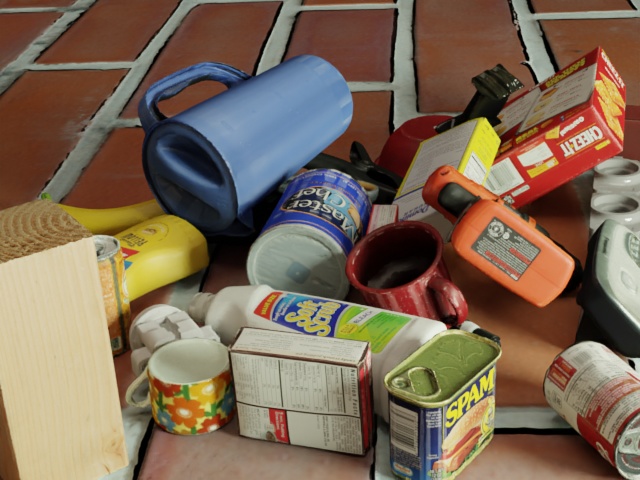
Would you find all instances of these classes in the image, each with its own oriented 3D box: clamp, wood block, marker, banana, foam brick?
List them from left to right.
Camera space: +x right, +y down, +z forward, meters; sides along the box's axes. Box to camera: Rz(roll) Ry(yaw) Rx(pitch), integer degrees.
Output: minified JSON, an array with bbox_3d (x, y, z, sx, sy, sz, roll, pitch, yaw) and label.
[{"bbox_3d":[-0.217,0.085,0.817,0.090,0.206,0.090,-20,31,-30],"label":"wood block"},{"bbox_3d":[-0.235,-0.029,1.213,0.198,0.037,0.069,1,61,10],"label":"banana"},{"bbox_3d":[-0.067,-0.031,1.219,0.209,0.036,0.165,-6,25,-14],"label":"clamp"},{"bbox_3d":[0.039,-0.079,1.279,0.120,0.039,0.172,-8,29,-29],"label":"clamp"},{"bbox_3d":[0.125,0.077,1.003,0.020,0.020,0.121,-20,31,-30],"label":"marker"},{"bbox_3d":[0.381,-0.118,1.296,0.053,0.078,0.051,8,28,17],"label":"foam brick"}]

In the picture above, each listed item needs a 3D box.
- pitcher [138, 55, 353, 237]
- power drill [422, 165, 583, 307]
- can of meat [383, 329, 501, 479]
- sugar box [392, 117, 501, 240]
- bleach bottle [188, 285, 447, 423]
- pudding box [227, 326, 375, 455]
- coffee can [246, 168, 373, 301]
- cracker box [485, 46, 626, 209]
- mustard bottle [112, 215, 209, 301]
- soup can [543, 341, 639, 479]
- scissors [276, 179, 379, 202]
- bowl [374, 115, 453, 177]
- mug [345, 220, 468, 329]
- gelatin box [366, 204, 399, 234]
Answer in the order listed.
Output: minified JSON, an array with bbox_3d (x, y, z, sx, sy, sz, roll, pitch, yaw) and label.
[{"bbox_3d":[-0.077,-0.124,1.179,0.145,0.149,0.242,15,37,33],"label":"pitcher"},{"bbox_3d":[0.179,0.005,0.986,0.184,0.057,0.187,33,9,-4],"label":"power drill"},{"bbox_3d":[0.095,0.131,0.827,0.058,0.084,0.101,18,33,35],"label":"can of meat"},{"bbox_3d":[0.132,-0.057,1.165,0.094,0.048,0.176,-22,30,39],"label":"sugar box"},{"bbox_3d":[-0.017,0.089,0.950,0.251,0.068,0.102,12,30,31],"label":"bleach bottle"},{"bbox_3d":[-0.014,0.120,0.854,0.114,0.090,0.039,5,29,16],"label":"pudding box"},{"bbox_3d":[-0.007,0.001,1.074,0.103,0.103,0.140,3,27,12],"label":"coffee can"},{"bbox_3d":[0.275,-0.131,1.265,0.164,0.072,0.213,-30,14,28],"label":"cracker box"},{"bbox_3d":[-0.214,0.033,1.085,0.191,0.058,0.096,-26,34,-36],"label":"mustard bottle"},{"bbox_3d":[0.229,0.130,0.831,0.068,0.068,0.102,-13,28,-18],"label":"soup can"},{"bbox_3d":[-0.035,-0.053,1.204,0.202,0.016,0.096,3,26,5],"label":"scissors"},{"bbox_3d":[0.147,-0.116,1.344,0.162,0.055,0.162,-2,27,1],"label":"bowl"},{"bbox_3d":[0.088,0.045,0.975,0.117,0.081,0.093,19,56,43],"label":"mug"},{"bbox_3d":[0.064,0.015,1.072,0.030,0.073,0.089,1,27,8],"label":"gelatin box"}]
